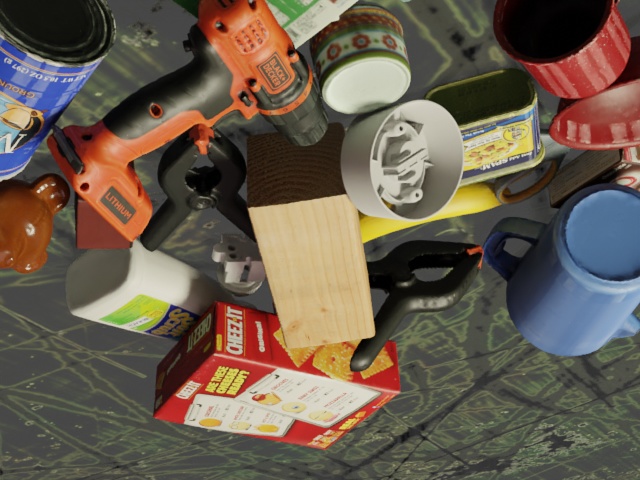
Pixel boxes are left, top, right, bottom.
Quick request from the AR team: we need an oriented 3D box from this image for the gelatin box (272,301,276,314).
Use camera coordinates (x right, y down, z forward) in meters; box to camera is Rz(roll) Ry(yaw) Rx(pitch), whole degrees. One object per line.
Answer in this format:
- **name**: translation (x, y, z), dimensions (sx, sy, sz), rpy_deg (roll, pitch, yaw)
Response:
- **gelatin box**: translation (-0.027, 0.079, 1.165), dimensions (0.030, 0.073, 0.089), rpy_deg (1, 148, -17)

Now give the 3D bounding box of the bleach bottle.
- **bleach bottle**: translation (-0.141, 0.068, 1.121), dimensions (0.103, 0.068, 0.250), rpy_deg (-28, 147, 29)

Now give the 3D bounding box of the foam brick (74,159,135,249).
- **foam brick**: translation (-0.191, -0.034, 0.946), dimensions (0.051, 0.053, 0.078), rpy_deg (-2, 147, -15)

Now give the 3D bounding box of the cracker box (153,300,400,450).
- **cracker box**: translation (-0.048, 0.147, 1.132), dimensions (0.213, 0.072, 0.164), rpy_deg (16, 142, -24)

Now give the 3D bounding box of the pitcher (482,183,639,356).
- **pitcher**: translation (0.259, 0.027, 1.078), dimensions (0.149, 0.145, 0.243), rpy_deg (-14, 163, -2)

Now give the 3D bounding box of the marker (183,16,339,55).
- **marker**: translation (-0.046, -0.162, 0.815), dimensions (0.121, 0.020, 0.020), rpy_deg (-14, 149, 4)

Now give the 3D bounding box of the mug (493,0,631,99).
- **mug**: translation (0.199, -0.171, 0.829), dimensions (0.117, 0.093, 0.081), rpy_deg (-56, 145, 2)

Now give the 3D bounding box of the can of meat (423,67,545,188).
- **can of meat**: translation (0.144, -0.100, 0.945), dimensions (0.102, 0.057, 0.084), rpy_deg (-15, 147, 5)

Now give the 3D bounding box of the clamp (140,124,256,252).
- **clamp**: translation (-0.097, -0.044, 0.974), dimensions (0.120, 0.039, 0.172), rpy_deg (-5, 148, -19)

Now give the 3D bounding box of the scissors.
- **scissors**: translation (0.227, -0.108, 0.995), dimensions (0.096, 0.016, 0.202), rpy_deg (27, 123, -29)

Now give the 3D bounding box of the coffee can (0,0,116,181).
- **coffee can**: translation (-0.220, -0.120, 0.745), dimensions (0.102, 0.103, 0.141), rpy_deg (14, 141, -35)

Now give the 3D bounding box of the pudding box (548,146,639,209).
- **pudding box**: translation (0.294, -0.064, 1.057), dimensions (0.089, 0.039, 0.114), rpy_deg (5, 154, -26)

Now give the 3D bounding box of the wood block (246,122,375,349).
- **wood block**: translation (-0.006, 0.001, 0.987), dimensions (0.090, 0.091, 0.206), rpy_deg (-8, 138, 4)

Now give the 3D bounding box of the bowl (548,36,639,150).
- **bowl**: translation (0.273, -0.131, 0.915), dimensions (0.162, 0.055, 0.162), rpy_deg (-5, 164, -2)

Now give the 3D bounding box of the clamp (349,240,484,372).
- **clamp**: translation (0.083, 0.054, 1.105), dimensions (0.209, 0.165, 0.036), rpy_deg (-13, 136, -16)

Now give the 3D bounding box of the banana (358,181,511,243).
- **banana**: translation (0.092, -0.028, 1.069), dimensions (0.198, 0.037, 0.069), rpy_deg (-17, 167, 12)

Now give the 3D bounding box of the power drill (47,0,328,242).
- **power drill**: translation (-0.089, -0.083, 0.780), dimensions (0.187, 0.057, 0.184), rpy_deg (-38, 147, -1)
